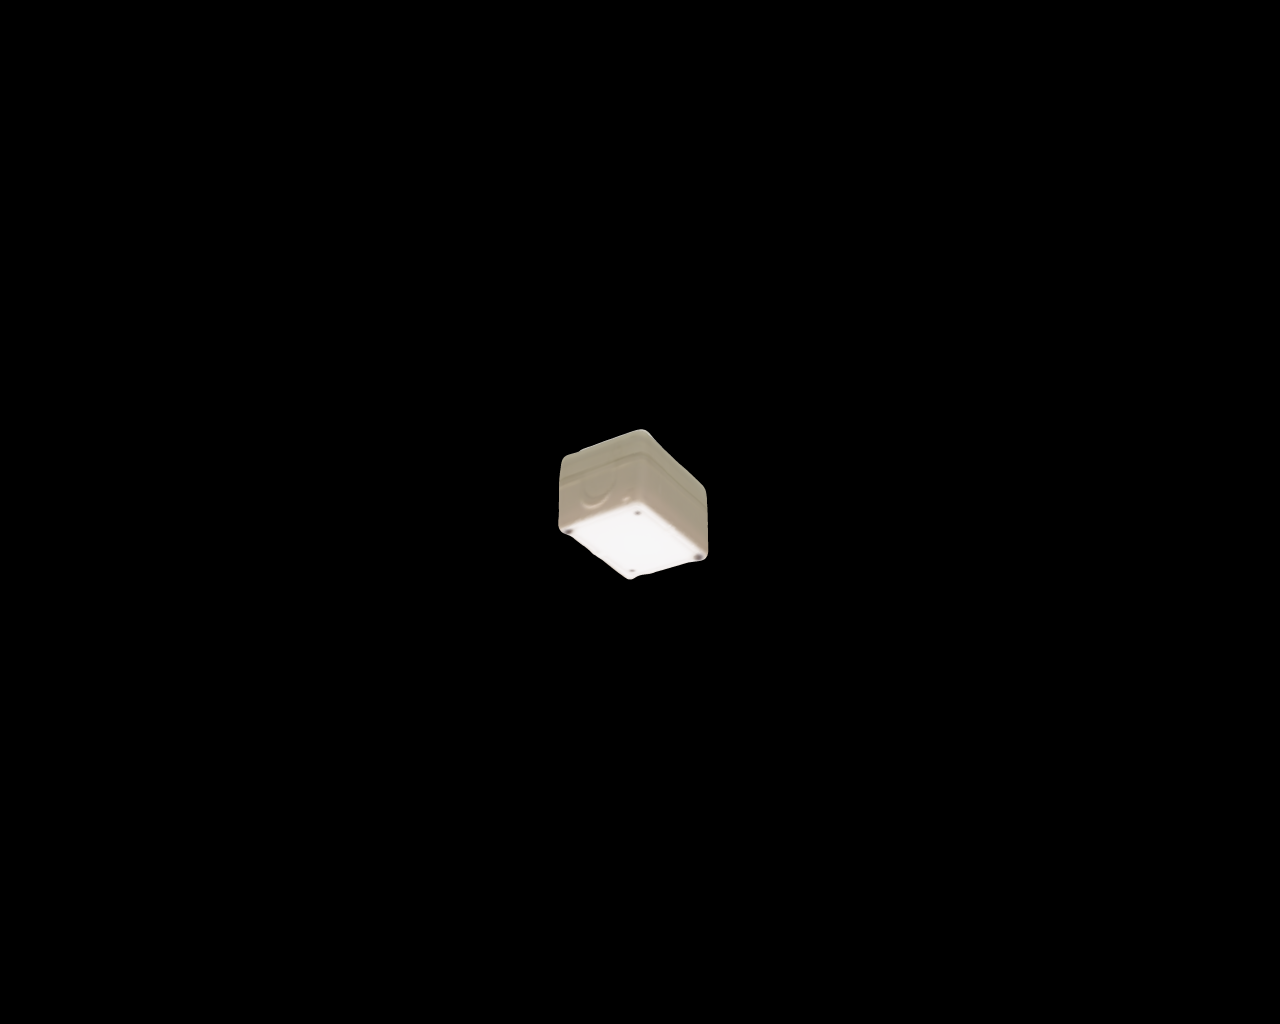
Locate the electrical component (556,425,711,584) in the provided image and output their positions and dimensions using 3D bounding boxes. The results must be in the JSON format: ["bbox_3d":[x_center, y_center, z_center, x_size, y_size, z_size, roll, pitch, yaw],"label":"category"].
[{"bbox_3d":[0.001,-0.003,0.650,0.061,0.061,0.096,-18,-35,27],"label":"electrical component"}]
